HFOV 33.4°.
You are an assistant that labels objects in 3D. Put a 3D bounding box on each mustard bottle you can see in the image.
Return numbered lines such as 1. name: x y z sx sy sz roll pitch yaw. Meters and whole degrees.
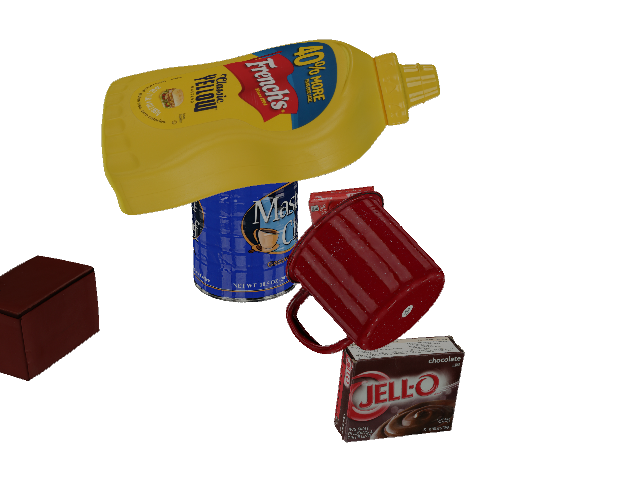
1. mustard bottle: -0.027 -0.073 0.616 0.191 0.058 0.096 -11 43 4

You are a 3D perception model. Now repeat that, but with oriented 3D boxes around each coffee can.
1. coffee can: -0.071 -0.027 1.012 0.103 0.140 0.103 1 24 0

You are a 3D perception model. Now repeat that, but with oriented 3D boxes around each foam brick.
1. foam brick: -0.198 0.051 0.739 0.053 0.051 0.078 11 28 27

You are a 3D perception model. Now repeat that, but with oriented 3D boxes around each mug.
1. mug: 0.026 0.033 0.773 0.081 0.117 0.093 48 3 22

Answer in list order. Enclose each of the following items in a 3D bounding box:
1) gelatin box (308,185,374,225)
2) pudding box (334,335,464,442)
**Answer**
1. gelatin box: 0.029 -0.014 1.203 0.073 0.089 0.030 -5 29 7
2. pudding box: 0.073 0.138 1.004 0.113 0.090 0.039 -4 28 -19
